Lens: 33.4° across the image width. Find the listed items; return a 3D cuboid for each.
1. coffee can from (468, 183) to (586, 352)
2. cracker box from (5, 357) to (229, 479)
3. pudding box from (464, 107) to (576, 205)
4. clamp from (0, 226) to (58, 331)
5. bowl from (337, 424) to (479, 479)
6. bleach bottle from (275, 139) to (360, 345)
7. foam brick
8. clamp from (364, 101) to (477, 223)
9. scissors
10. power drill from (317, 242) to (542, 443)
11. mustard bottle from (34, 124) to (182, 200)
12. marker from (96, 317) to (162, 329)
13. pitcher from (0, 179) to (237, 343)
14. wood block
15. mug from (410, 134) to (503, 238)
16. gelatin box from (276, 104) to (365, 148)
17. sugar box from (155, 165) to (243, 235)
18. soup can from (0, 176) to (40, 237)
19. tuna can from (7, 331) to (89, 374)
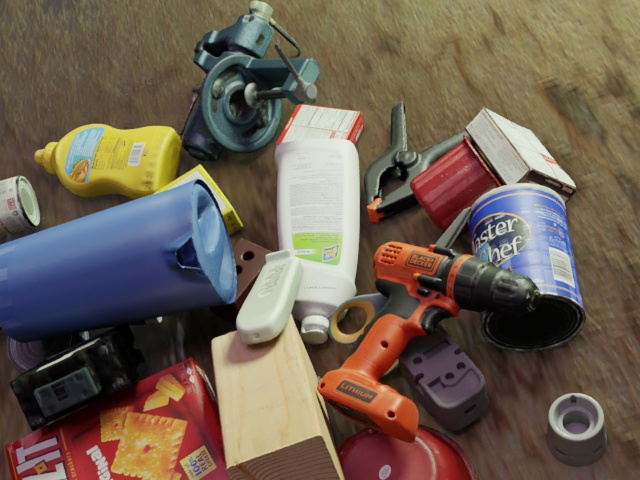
[{"bbox_3d":[0.207,0.028,1.083,0.103,0.103,0.140,-8,51,9],"label":"coffee can"},{"bbox_3d":[-0.188,0.232,1.052,0.213,0.072,0.164,-25,50,-4],"label":"cracker box"},{"bbox_3d":[0.221,-0.089,1.178,0.039,0.089,0.113,-52,45,24],"label":"pudding box"},{"bbox_3d":[-0.341,0.032,1.249,0.210,0.036,0.164,-29,48,14],"label":"clamp"},{"bbox_3d":[0.066,0.230,0.994,0.162,0.055,0.162,-8,51,9],"label":"bowl"},{"bbox_3d":[-0.008,0.001,1.190,0.102,0.068,0.250,-3,54,10],"label":"bleach bottle"},{"bbox_3d":[-0.086,0.048,1.181,0.053,0.051,0.078,23,62,30],"label":"foam brick"},{"bbox_3d":[0.114,-0.089,1.243,0.120,0.039,0.171,10,60,29],"label":"clamp"},{"bbox_3d":[0.077,0.043,1.103,0.096,0.016,0.202,21,86,7],"label":"scissors"},{"bbox_3d":[0.096,0.093,1.003,0.185,0.057,0.187,13,63,44],"label":"power drill"},{"bbox_3d":[-0.274,-0.099,1.344,0.192,0.058,0.096,5,68,19],"label":"mustard bottle"},{"bbox_3d":[-0.239,0.091,1.211,0.121,0.020,0.020,-6,51,11],"label":"marker"},{"bbox_3d":[-0.214,0.028,1.121,0.243,0.149,0.145,-14,53,10],"label":"pitcher"},{"bbox_3d":[-0.042,0.168,1.004,0.090,0.091,0.206,-20,28,1],"label":"wood block"},{"bbox_3d":[0.153,-0.057,1.175,0.081,0.093,0.117,-37,10,11],"label":"mug"},{"bbox_3d":[0.001,-0.128,1.310,0.089,0.030,0.073,11,55,23],"label":"gelatin box"},{"bbox_3d":[-0.189,-0.006,1.258,0.176,0.048,0.093,-34,51,-7],"label":"sugar box"},{"bbox_3d":[-0.409,-0.035,1.326,0.102,0.068,0.068,-16,50,3],"label":"soup can"},{"bbox_3d":[-0.303,0.115,1.186,0.086,0.033,0.086,-5,68,11],"label":"tuna can"}]
